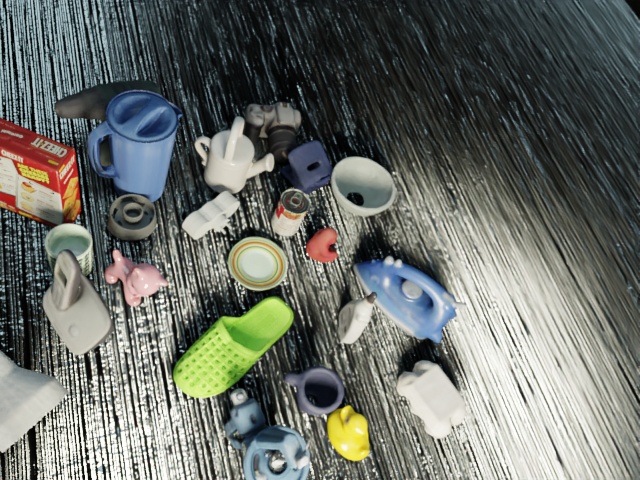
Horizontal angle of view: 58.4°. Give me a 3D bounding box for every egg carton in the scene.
[{"bbox_3d":[0.232,0.330,1.195,0.107,0.069,0.150,-28,72,-31],"label":"egg carton"}]

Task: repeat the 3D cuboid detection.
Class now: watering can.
[{"bbox_3d":[-0.191,-0.197,1.287,0.173,0.194,0.101,1,59,-19],"label":"watering can"}]

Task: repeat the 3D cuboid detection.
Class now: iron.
[{"bbox_3d":[0.198,0.106,1.275,0.258,0.141,0.119,37,55,5],"label":"iron"}]

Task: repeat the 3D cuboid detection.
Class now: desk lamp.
[{"bbox_3d":[-0.498,0.238,0.896,0.203,0.213,0.118,39,55,6],"label":"desk lamp"}]

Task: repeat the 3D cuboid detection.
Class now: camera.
[{"bbox_3d":[-0.110,-0.269,1.419,0.143,0.100,0.136,0,60,-20],"label":"camera"}]

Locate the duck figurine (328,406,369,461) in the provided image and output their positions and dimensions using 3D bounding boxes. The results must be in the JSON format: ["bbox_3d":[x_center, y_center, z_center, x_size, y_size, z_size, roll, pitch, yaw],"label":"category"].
[{"bbox_3d":[0.065,0.367,1.100,0.078,0.086,0.104,-18,67,-28],"label":"duck figurine"}]

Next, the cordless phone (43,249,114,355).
[{"bbox_3d":[-0.430,0.108,1.017,0.094,0.185,0.147,-33,75,-32],"label":"cordless phone"}]

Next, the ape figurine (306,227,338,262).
[{"bbox_3d":[0.012,0.005,1.300,0.076,0.092,0.078,4,59,-18],"label":"ape figurine"}]

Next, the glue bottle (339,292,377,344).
[{"bbox_3d":[0.082,0.150,1.186,0.037,0.173,0.078,8,57,-15],"label":"glue bottle"}]

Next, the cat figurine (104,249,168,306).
[{"bbox_3d":[-0.357,0.068,1.111,0.127,0.117,0.067,42,55,8],"label":"cat figurine"}]

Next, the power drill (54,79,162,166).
[{"bbox_3d":[-0.446,-0.251,1.219,0.230,0.208,0.075,-34,75,-33],"label":"power drill"}]

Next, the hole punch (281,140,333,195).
[{"bbox_3d":[-0.024,-0.177,1.400,0.109,0.091,0.101,-32,74,-32],"label":"hole punch"}]

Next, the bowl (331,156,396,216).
[{"bbox_3d":[0.098,-0.121,1.419,0.168,0.074,0.167,9,57,-15],"label":"bowl"}]

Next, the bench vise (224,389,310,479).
[{"bbox_3d":[-0.095,0.349,0.971,0.207,0.219,0.122,41,55,7],"label":"bench vise"}]

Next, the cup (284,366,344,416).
[{"bbox_3d":[-0.022,0.296,1.106,0.118,0.095,0.092,23,55,-5],"label":"cup"}]
